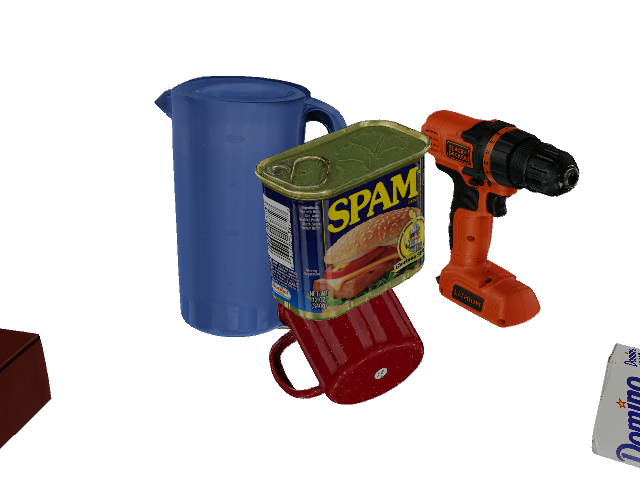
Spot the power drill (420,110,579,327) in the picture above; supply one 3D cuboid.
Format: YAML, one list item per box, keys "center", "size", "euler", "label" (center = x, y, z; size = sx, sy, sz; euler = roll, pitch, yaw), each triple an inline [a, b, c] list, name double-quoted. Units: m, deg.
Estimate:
- center: [0.165, -0.018, 0.987]
  size: [0.057, 0.188, 0.185]
  euler: [-17, 27, -27]
  label: "power drill"

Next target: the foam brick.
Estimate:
- center: [-0.222, 0.099, 0.697]
  size: [0.053, 0.051, 0.078]
  euler: [6, 29, 23]
  label: "foam brick"

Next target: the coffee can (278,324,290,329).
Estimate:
- center: [-0.043, 0.030, 1.392]
  size: [0.103, 0.140, 0.103]
  euler: [2, 25, -1]
  label: "coffee can"

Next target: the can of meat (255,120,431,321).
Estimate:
- center: [0.015, -0.012, 0.617]
  size: [0.101, 0.084, 0.058]
  euler: [-25, 36, -33]
  label: "can of meat"

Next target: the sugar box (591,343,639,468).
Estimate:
- center: [0.317, 0.153, 0.870]
  size: [0.176, 0.093, 0.048]
  euler: [12, 24, 20]
  label: "sugar box"

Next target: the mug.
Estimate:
- center: [0.015, 0.075, 0.801]
  size: [0.117, 0.081, 0.093]
  euler: [-32, -30, 5]
  label: "mug"

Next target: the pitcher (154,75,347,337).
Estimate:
- center: [-0.070, -0.034, 1.034]
  size: [0.144, 0.243, 0.149]
  euler: [-10, 22, -33]
  label: "pitcher"
